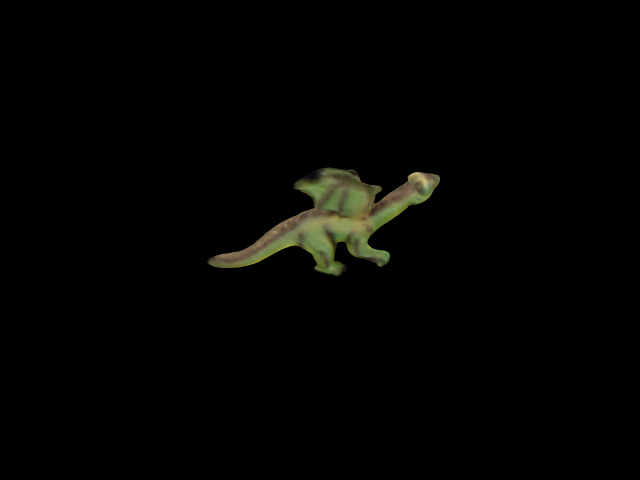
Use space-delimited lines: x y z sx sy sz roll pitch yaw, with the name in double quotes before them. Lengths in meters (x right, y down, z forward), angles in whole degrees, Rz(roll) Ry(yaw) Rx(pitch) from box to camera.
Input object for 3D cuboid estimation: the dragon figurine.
"dragon figurine" 0.003 -0.043 0.850 0.411 0.125 0.237 -10 -35 -7
